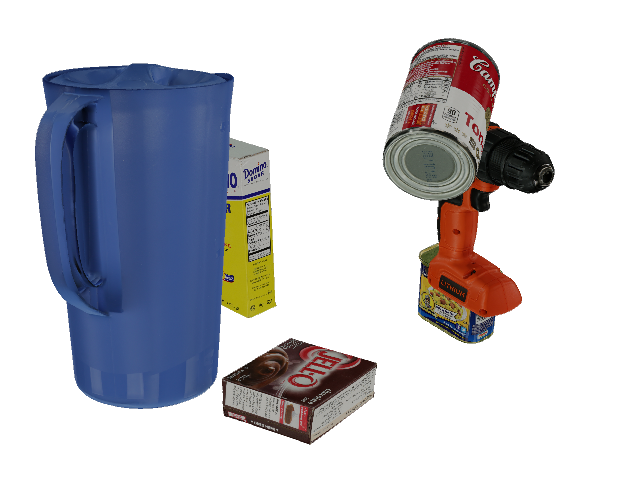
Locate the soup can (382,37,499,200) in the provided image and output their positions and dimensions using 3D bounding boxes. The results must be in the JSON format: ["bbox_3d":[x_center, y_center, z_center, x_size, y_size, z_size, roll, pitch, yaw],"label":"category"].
[{"bbox_3d":[0.087,-0.087,0.763,0.068,0.102,0.068,12,-40,10],"label":"soup can"}]

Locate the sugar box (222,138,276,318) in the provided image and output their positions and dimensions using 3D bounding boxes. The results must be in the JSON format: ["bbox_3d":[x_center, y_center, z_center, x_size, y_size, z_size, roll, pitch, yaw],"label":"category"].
[{"bbox_3d":[-0.093,-0.016,1.115,0.048,0.176,0.093,-23,29,-37],"label":"sugar box"}]

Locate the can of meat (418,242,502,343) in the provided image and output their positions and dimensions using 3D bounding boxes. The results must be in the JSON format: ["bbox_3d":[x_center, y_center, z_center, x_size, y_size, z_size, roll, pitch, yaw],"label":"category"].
[{"bbox_3d":[0.162,0.063,1.258,0.057,0.084,0.102,-23,39,-34],"label":"can of meat"}]

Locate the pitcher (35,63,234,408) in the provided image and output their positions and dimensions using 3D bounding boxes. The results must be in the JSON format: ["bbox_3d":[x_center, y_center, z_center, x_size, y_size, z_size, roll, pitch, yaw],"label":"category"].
[{"bbox_3d":[-0.135,-0.003,0.773,0.149,0.243,0.145,-5,17,-21],"label":"pitcher"}]

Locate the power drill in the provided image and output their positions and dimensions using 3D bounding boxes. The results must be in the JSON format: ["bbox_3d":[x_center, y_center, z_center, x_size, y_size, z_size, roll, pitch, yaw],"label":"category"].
[{"bbox_3d":[0.157,-0.024,1.032,0.057,0.188,0.185,-16,27,-25],"label":"power drill"}]

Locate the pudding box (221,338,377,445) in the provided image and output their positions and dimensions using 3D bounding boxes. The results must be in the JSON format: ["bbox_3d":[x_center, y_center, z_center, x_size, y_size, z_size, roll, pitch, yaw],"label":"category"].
[{"bbox_3d":[-0.017,0.125,0.906,0.090,0.039,0.113,12,22,28],"label":"pudding box"}]
